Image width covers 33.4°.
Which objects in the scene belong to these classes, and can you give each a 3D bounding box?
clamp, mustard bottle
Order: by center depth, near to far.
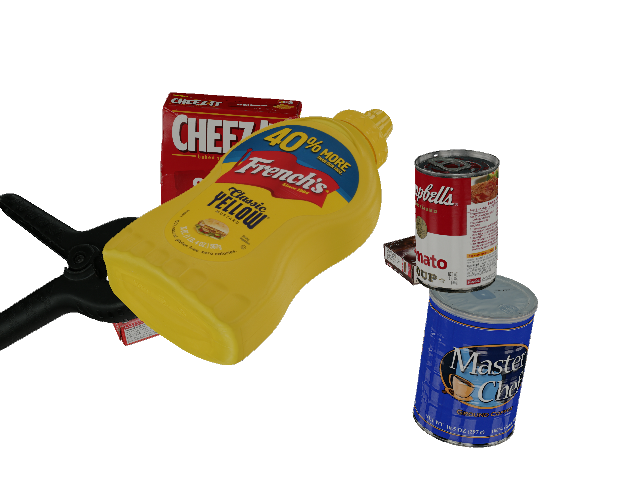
[{"bbox_3d":[-0.022,-0.018,0.597,0.096,0.058,0.191,28,52,28],"label":"mustard bottle"},{"bbox_3d":[-0.194,0.017,0.873,0.210,0.164,0.036,-9,-35,9],"label":"clamp"}]

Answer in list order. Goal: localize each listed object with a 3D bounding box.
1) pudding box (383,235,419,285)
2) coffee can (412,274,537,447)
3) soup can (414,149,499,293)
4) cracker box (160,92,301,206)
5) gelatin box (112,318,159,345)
[{"bbox_3d":[0.165,0.023,1.605,0.113,0.039,0.090,-17,26,-20],"label":"pudding box"},{"bbox_3d":[0.148,0.114,1.037,0.103,0.140,0.103,5,22,-2],"label":"coffee can"},{"bbox_3d":[0.111,-0.016,0.870,0.068,0.102,0.068,-2,21,1],"label":"soup can"},{"bbox_3d":[-0.111,-0.065,1.306,0.164,0.214,0.072,4,22,-1],"label":"cracker box"},{"bbox_3d":[-0.169,0.062,1.072,0.089,0.030,0.073,-18,38,-18],"label":"gelatin box"}]
